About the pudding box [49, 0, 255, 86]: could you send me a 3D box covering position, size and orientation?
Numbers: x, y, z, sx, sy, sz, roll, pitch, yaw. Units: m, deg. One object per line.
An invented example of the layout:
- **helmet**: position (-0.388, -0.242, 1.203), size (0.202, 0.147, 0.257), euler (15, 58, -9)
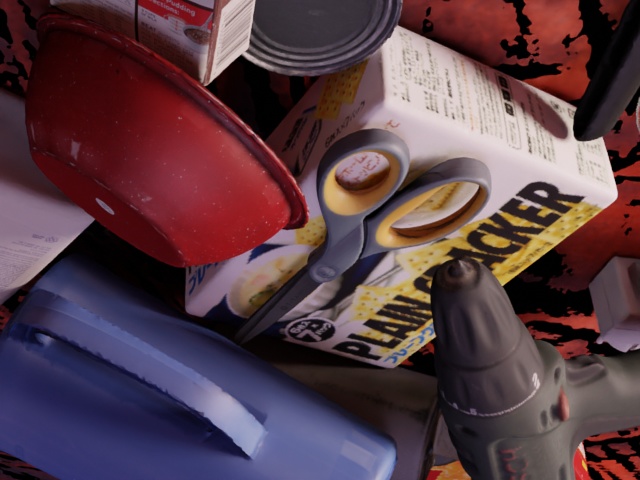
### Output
- **pudding box**: position (-0.070, -0.130, 0.446), size (0.090, 0.039, 0.114), euler (29, 142, 10)

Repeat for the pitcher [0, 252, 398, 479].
- **pitcher**: position (-0.079, 0.113, 0.647), size (0.243, 0.149, 0.145), euler (26, 110, 7)

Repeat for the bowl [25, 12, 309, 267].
- **bowl**: position (-0.086, -0.035, 0.516), size (0.162, 0.055, 0.162), euler (33, 165, 10)

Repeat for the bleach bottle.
- **bleach bottle**: position (-0.229, 0.008, 0.635), size (0.102, 0.068, 0.251), euler (25, 138, -32)

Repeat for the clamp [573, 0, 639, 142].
- **clamp**: position (0.165, -0.134, 0.488), size (0.210, 0.036, 0.164), euler (-25, 132, 23)

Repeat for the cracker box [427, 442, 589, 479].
- **cracker box**: position (0.097, 0.173, 0.883), size (0.214, 0.072, 0.164), euler (-17, 142, 18)

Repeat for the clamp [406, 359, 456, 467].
- **clamp**: position (0.095, 0.102, 0.763), size (0.172, 0.039, 0.120), euler (-32, 95, 20)

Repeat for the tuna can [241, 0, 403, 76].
- **tuna can**: position (-0.006, -0.119, 0.501), size (0.086, 0.034, 0.086), euler (-2, 144, -2)

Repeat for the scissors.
- **scissors**: position (-0.004, 0.001, 0.569), size (0.202, 0.016, 0.096), euler (-28, 134, 30)
